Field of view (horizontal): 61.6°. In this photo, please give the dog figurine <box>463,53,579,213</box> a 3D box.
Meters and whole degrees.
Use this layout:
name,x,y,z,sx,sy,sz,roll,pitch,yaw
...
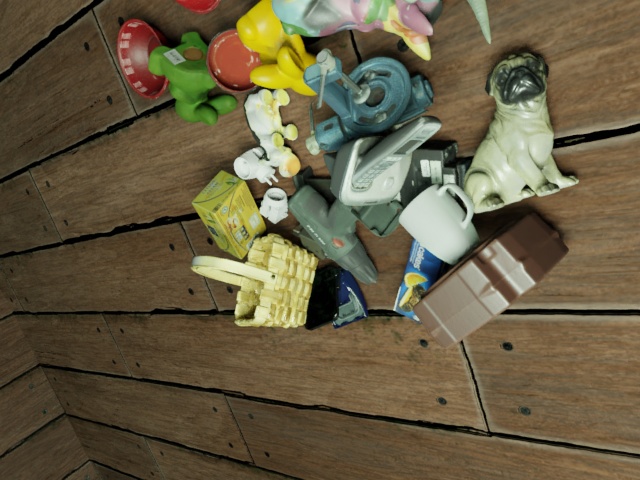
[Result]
name,x,y,z,sx,sy,sz,roll,pitch,yaw
dog figurine,0.252,-0.144,0.755,0.172,0.121,0.190,-19,89,34

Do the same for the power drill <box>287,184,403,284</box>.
name,x,y,z,sx,sy,sz,roll,pitch,yaw
power drill,0.059,-0.022,0.941,0.232,0.086,0.207,44,158,-7

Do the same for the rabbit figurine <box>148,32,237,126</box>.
name,x,y,z,sx,sy,sz,roll,pitch,yaw
rabbit figurine,-0.243,-0.301,1.077,0.159,0.121,0.170,36,149,10

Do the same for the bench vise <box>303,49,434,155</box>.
name,x,y,z,sx,sy,sz,roll,pitch,yaw
bench vise,0.044,-0.207,0.806,0.224,0.240,0.129,-9,74,29

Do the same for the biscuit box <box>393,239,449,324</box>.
name,x,y,z,sx,sy,sz,roll,pitch,yaw
biscuit box,0.185,0.047,0.928,0.059,0.063,0.202,27,128,25

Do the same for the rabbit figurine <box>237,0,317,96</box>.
name,x,y,z,sx,sy,sz,roll,pitch,yaw
rabbit figurine,-0.047,-0.310,0.881,0.122,0.162,0.173,-27,113,32

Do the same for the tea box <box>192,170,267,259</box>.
name,x,y,z,sx,sy,sz,roll,pitch,yaw
tea box,-0.183,-0.049,1.108,0.068,0.098,0.169,25,154,28

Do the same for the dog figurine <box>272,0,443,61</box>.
name,x,y,z,sx,sy,sz,roll,pitch,yaw
dog figurine,0.063,-0.324,0.761,0.219,0.191,0.108,45,178,14

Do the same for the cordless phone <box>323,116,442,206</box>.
name,x,y,z,sx,sy,sz,roll,pitch,yaw
cordless phone,0.109,-0.124,0.762,0.184,0.146,0.089,-31,74,41

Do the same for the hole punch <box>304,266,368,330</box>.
name,x,y,z,sx,sy,sz,roll,pitch,yaw
hole punch,0.030,0.121,1.091,0.142,0.092,0.116,-32,55,49

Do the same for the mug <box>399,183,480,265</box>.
name,x,y,z,sx,sy,sz,roll,pitch,yaw
mug,0.187,-0.026,0.787,0.107,0.081,0.109,51,133,14

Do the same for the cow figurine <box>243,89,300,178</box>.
name,x,y,z,sx,sy,sz,roll,pitch,yaw
cow figurine,-0.096,-0.198,1.020,0.098,0.068,0.167,1,111,45

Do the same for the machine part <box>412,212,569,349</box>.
name,x,y,z,sx,sy,sz,roll,pitch,yaw
machine part,0.244,0.058,0.788,0.087,0.201,0.201,50,135,11

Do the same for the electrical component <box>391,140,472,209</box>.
name,x,y,z,sx,sy,sz,roll,pitch,yaw
electrical component,0.175,-0.099,0.861,0.134,0.058,0.114,11,122,35

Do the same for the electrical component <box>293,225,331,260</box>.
name,x,y,z,sx,sy,sz,roll,pitch,yaw
electrical component,-0.003,-0.003,1.072,0.102,0.045,0.078,22,154,32

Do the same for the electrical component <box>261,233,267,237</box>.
name,x,y,z,sx,sy,sz,roll,pitch,yaw
electrical component,-0.119,0.017,1.189,0.094,0.021,0.063,31,129,23

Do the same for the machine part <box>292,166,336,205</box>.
name,x,y,z,sx,sy,sz,roll,pitch,yaw
machine part,0.005,-0.096,1.016,0.139,0.039,0.084,7,113,38

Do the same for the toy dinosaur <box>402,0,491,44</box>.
name,x,y,z,sx,sy,sz,roll,pitch,yaw
toy dinosaur,0.102,-0.433,0.680,0.404,0.192,0.131,49,140,-16
